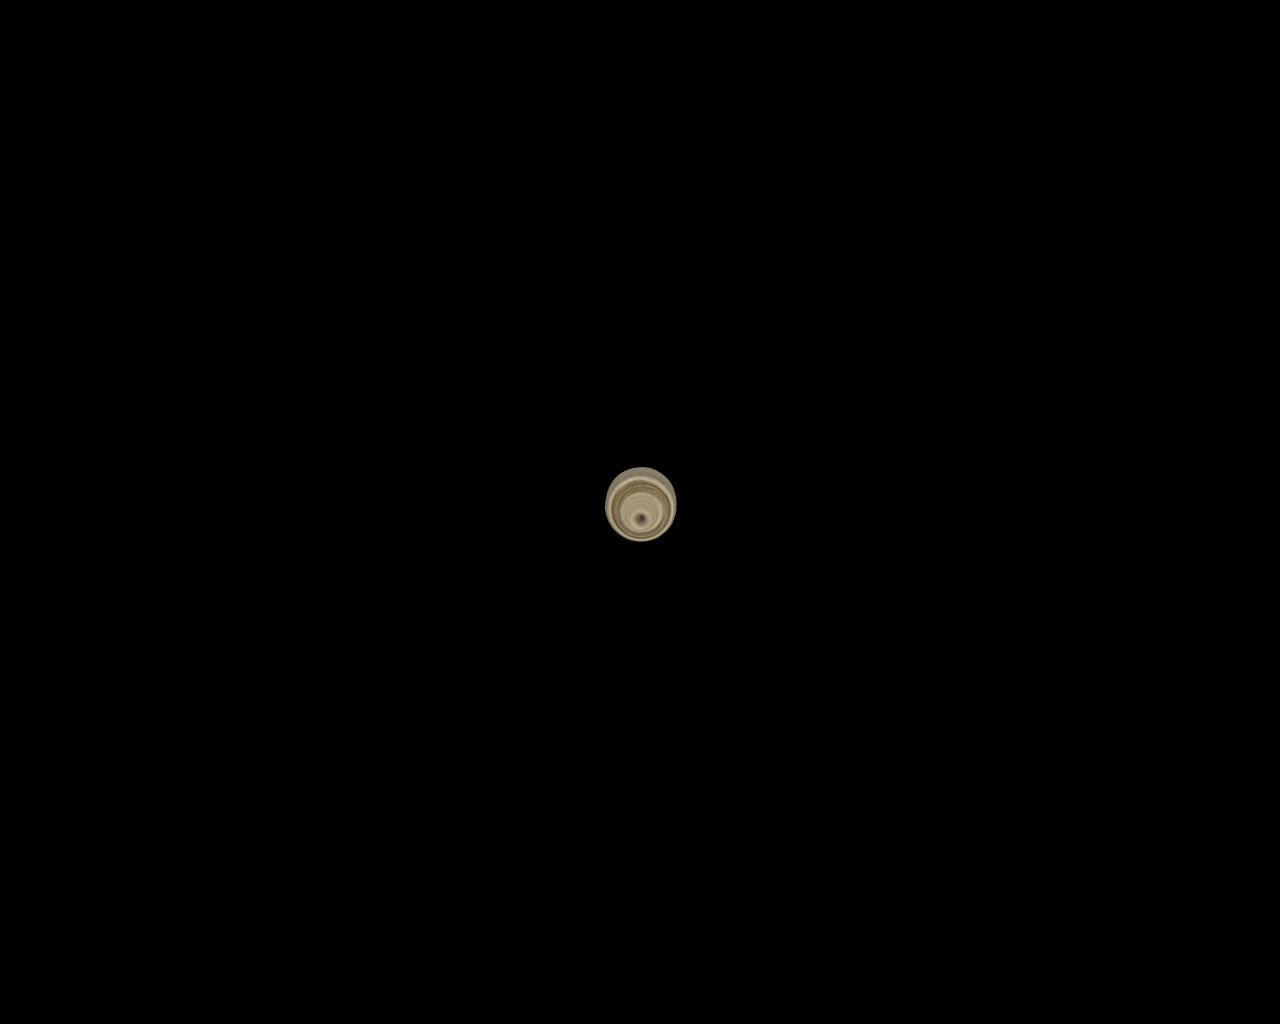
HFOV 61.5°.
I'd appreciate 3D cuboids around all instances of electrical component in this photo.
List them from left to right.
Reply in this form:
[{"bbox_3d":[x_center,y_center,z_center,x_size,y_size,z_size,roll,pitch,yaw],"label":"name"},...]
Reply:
[{"bbox_3d":[0.001,-0.003,0.650,0.043,0.043,0.062,0,13,0],"label":"electrical component"}]
